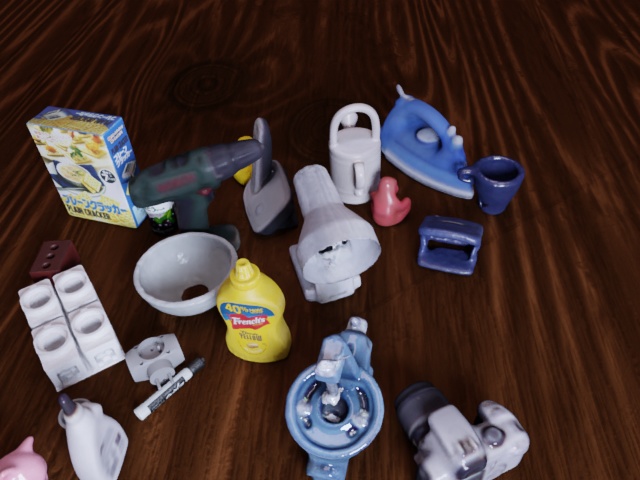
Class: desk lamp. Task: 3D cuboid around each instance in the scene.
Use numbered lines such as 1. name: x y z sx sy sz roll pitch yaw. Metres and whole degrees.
1. desk lamp: 0.008 0.003 0.893 0.118 0.214 0.202 -14 45 -11

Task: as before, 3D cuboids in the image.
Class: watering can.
1. watering can: 0.063 -0.177 1.091 0.101 0.194 0.172 -22 47 -18

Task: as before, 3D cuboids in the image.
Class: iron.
1. iron: 0.223 -0.203 1.145 0.119 0.142 0.257 -27 48 -22

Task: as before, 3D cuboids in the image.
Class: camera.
1. camera: 0.166 0.236 0.721 0.143 0.101 0.136 -19 46 -16

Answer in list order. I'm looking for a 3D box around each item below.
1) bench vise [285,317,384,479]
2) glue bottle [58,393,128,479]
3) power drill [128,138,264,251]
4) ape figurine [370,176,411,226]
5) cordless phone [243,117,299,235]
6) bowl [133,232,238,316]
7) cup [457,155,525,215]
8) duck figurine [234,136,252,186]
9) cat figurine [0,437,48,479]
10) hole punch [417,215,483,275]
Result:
1. bench vise: 0.014 0.168 0.716 0.121 0.220 0.207 -4 44 0
2. glue bottle: -0.282 0.236 0.699 0.037 0.173 0.078 2 44 6
3. power drill: -0.198 -0.069 0.985 0.230 0.209 0.075 -12 44 -8
4. ape figurine: 0.126 -0.077 1.057 0.077 0.092 0.076 29 53 29
5. cordless phone: -0.098 -0.116 1.044 0.094 0.185 0.147 -15 45 -11
6. bowl: -0.213 0.067 0.941 0.167 0.075 0.167 -2 44 2
7. cup: 0.311 -0.096 1.061 0.117 0.095 0.091 3 44 7
8. duck figurine: -0.147 -0.169 1.174 0.077 0.086 0.104 -12 44 -9
9. cat figurine: -0.366 0.305 0.673 0.067 0.118 0.128 21 49 24
10. hole punch: 0.221 -0.008 0.979 0.108 0.091 0.101 11 46 15
